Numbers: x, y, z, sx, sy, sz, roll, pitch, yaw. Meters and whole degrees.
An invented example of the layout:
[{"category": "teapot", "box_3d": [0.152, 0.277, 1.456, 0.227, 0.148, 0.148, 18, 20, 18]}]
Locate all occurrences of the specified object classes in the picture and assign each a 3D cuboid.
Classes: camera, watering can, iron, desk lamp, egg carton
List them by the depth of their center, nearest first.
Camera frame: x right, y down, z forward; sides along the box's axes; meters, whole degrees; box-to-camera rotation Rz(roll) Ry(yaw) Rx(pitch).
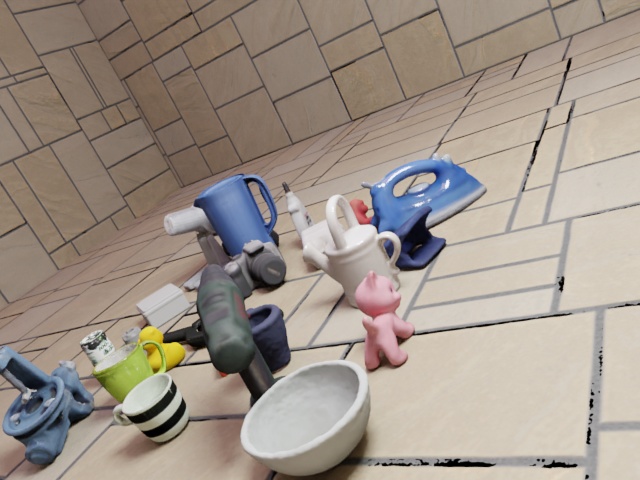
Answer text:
[{"category": "watering can", "box_3d": [0.051, 0.016, 1.001, 0.172, 0.194, 0.101, -24, 17, 8]}, {"category": "iron", "box_3d": [0.216, -0.110, 1.219, 0.258, 0.142, 0.118, -27, 17, -1]}, {"category": "egg carton", "box_3d": [0.012, 0.005, 1.303, 0.107, 0.069, 0.150, -26, 17, 2]}, {"category": "camera", "box_3d": [-0.143, 0.062, 1.307, 0.143, 0.101, 0.136, -31, 18, -16]}, {"category": "desk lamp", "box_3d": [-0.315, -0.004, 1.557, 0.117, 0.214, 0.204, -6, 26, 48]}]

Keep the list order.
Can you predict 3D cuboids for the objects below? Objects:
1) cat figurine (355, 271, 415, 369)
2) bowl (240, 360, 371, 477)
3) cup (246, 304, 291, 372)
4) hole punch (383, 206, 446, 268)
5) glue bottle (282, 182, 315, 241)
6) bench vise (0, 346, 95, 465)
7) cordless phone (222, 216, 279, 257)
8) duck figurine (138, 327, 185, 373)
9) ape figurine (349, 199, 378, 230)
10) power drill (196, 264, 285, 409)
[{"category": "cat figurine", "box_3d": [0.083, 0.104, 0.828, 0.067, 0.118, 0.128, -19, 19, 24]}, {"category": "bowl", "box_3d": [-0.006, 0.223, 0.683, 0.167, 0.075, 0.167, -24, 17, 8]}, {"category": "cup", "box_3d": [-0.093, 0.164, 0.947, 0.092, 0.095, 0.117, -30, 17, -10]}, {"category": "hole punch", "box_3d": [0.163, -0.004, 1.071, 0.100, 0.091, 0.109, -7, 25, 46]}, {"category": "glue bottle", "box_3d": [-0.054, -0.067, 1.432, 0.037, 0.173, 0.078, -22, 18, 15]}, {"category": "bench vise", "box_3d": [-0.524, 0.272, 1.045, 0.121, 0.220, 0.207, -29, 17, -9]}, {"category": "cordless phone", "box_3d": [-0.208, -0.034, 1.537, 0.147, 0.185, 0.094, -21, 18, 16]}, {"category": "duck figurine", "box_3d": [-0.327, 0.214, 1.154, 0.104, 0.086, 0.078, -11, 23, 41]}, {"category": "ape figurine", "box_3d": [0.096, -0.052, 1.308, 0.076, 0.092, 0.077, -26, 17, 0]}, {"category": "power drill", "box_3d": [-0.110, 0.152, 0.814, 0.075, 0.209, 0.229, -28, 17, -5]}]
